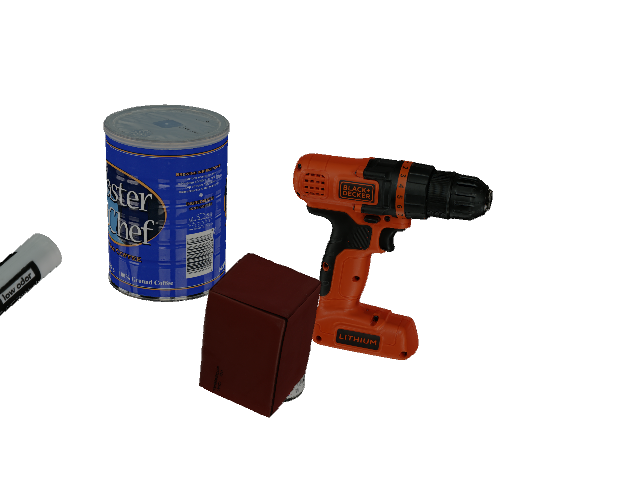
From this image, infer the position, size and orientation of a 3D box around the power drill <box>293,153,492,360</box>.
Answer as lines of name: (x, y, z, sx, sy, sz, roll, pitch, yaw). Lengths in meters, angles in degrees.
power drill: (0.062, 0.014, 1.000, 0.185, 0.188, 0.057, 9, 20, 17)

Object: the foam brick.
foam brick: (-0.037, 0.057, 0.653, 0.053, 0.078, 0.051, 22, 35, 17)

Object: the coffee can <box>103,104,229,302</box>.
coffee can: (-0.129, -0.033, 0.900, 0.103, 0.140, 0.103, 3, 23, -1)

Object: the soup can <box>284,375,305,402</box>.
soup can: (-0.051, 0.127, 1.232, 0.068, 0.102, 0.068, 0, 24, 0)

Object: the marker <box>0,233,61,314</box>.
marker: (-0.162, 0.038, 0.475, 0.020, 0.020, 0.121, 0, 35, 39)
